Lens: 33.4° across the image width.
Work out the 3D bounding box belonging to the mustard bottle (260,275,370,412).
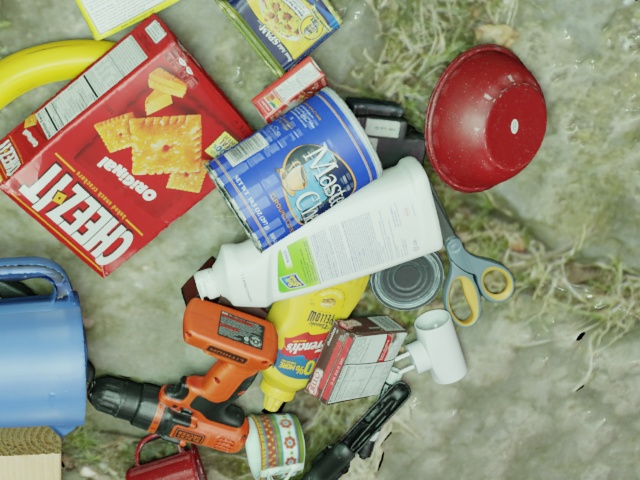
[{"bbox_3d":[-0.022,0.105,1.182,0.096,0.058,0.192,12,109,-34],"label":"mustard bottle"}]

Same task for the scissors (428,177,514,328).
[{"bbox_3d":[0.171,0.007,1.221,0.096,0.016,0.202,-14,114,-10],"label":"scissors"}]

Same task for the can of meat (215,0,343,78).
[{"bbox_3d":[-0.039,-0.223,1.050,0.084,0.057,0.102,-41,116,1],"label":"can of meat"}]

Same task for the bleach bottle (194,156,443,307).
[{"bbox_3d":[-0.007,0.001,1.083,0.250,0.068,0.102,-18,114,-3],"label":"bleach bottle"}]

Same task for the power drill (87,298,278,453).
[{"bbox_3d":[-0.139,0.145,1.136,0.184,0.057,0.188,19,131,-16],"label":"power drill"}]

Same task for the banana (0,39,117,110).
[{"bbox_3d":[-0.249,-0.160,1.030,0.197,0.037,0.069,-18,134,-7],"label":"banana"}]

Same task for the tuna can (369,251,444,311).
[{"bbox_3d":[0.095,0.036,1.194,0.086,0.034,0.086,-2,113,-5],"label":"tuna can"}]

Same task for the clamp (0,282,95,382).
[{"bbox_3d":[-0.326,0.108,1.111,0.120,0.039,0.171,-33,112,-8],"label":"clamp"}]

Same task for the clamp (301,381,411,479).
[{"bbox_3d":[0.020,0.251,1.229,0.036,0.164,0.210,45,131,9],"label":"clamp"}]

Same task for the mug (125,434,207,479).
[{"bbox_3d":[-0.172,0.273,1.197,0.081,0.093,0.117,-16,89,-4],"label":"mug"}]

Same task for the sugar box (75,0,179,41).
[{"bbox_3d":[-0.209,-0.283,0.985,0.093,0.048,0.176,-28,112,-4],"label":"sugar box"}]

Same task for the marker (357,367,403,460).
[{"bbox_3d":[0.070,0.208,1.270,0.020,0.020,0.121,13,107,-20],"label":"marker"}]

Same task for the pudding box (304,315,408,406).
[{"bbox_3d":[0.041,0.133,1.193,0.113,0.039,0.090,3,115,-53],"label":"pudding box"}]

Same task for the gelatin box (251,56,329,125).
[{"bbox_3d":[-0.025,-0.137,1.073,0.073,0.089,0.030,-37,74,-1],"label":"gelatin box"}]

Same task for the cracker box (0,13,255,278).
[{"bbox_3d":[-0.185,-0.086,1.032,0.213,0.072,0.164,-40,134,1],"label":"cracker box"}]

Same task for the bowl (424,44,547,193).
[{"bbox_3d":[0.188,-0.123,1.124,0.161,0.055,0.162,-11,110,-33],"label":"bowl"}]

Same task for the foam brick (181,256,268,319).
[{"bbox_3d":[-0.103,0.067,1.148,0.053,0.051,0.078,-46,116,5],"label":"foam brick"}]

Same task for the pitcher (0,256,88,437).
[{"bbox_3d":[-0.344,0.110,1.013,0.242,0.145,0.149,-2,66,-18],"label":"pitcher"}]

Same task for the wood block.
[{"bbox_3d":[-0.326,0.298,1.157,0.090,0.090,0.206,-1,112,-15],"label":"wood block"}]

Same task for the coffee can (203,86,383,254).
[{"bbox_3d":[-0.025,-0.067,1.022,0.140,0.103,0.102,-33,116,-5],"label":"coffee can"}]
